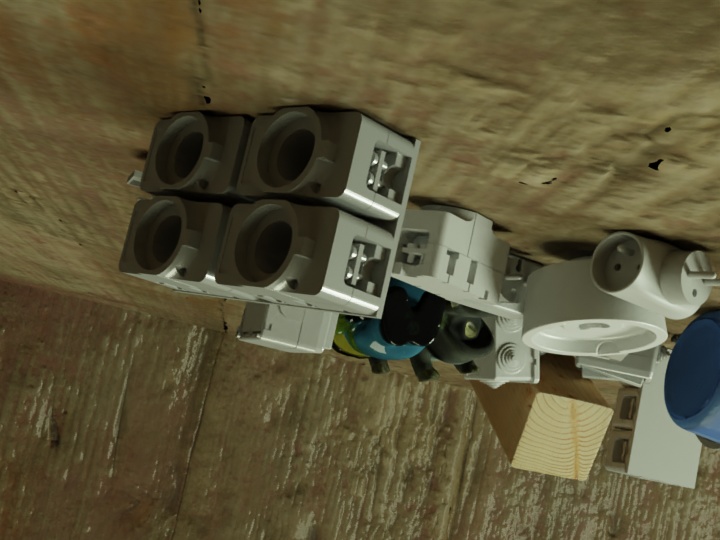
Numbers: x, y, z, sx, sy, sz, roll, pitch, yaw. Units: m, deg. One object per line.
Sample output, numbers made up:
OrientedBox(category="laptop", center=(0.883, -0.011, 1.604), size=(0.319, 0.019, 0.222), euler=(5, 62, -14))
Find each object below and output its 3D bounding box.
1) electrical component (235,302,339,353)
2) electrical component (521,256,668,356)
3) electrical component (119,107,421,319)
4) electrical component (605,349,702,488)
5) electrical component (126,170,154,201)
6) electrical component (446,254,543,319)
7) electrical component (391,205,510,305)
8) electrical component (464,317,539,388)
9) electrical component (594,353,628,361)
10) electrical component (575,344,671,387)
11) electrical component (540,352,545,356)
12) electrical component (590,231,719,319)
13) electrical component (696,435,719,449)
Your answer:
OrientedBox(category="electrical component", center=(-0.057, 0.032, 0.854), size=(0.061, 0.061, 0.096), euler=(15, 172, -17))
OrientedBox(category="electrical component", center=(0.178, 0.024, 0.821), size=(0.108, 0.060, 0.108), euler=(2, 162, 1))
OrientedBox(category="electrical component", center=(-0.064, -0.037, 0.653), size=(0.186, 0.105, 0.060), euler=(5, 169, 43))
OrientedBox(category="electrical component", center=(0.349, 0.170, 1.259), size=(0.089, 0.150, 0.062), euler=(15, 171, -14))
OrientedBox(category="electrical component", center=(-0.143, -0.049, 0.841), size=(0.081, 0.063, 0.042), euler=(16, 170, -17))
OrientedBox(category="electrical component", center=(0.118, 0.009, 0.885), size=(0.083, 0.047, 0.076), euler=(17, 171, -27))
OrientedBox(category="electrical component", center=(0.065, -0.013, 0.788), size=(0.050, 0.055, 0.089), euler=(6, 169, 41))
OrientedBox(category="electrical component", center=(0.141, 0.070, 1.092), size=(0.048, 0.099, 0.100), euler=(2, 175, -16))
OrientedBox(category="electrical component", center=(0.198, 0.039, 0.931), size=(0.078, 0.057, 0.113), euler=(11, 172, 10))
OrientedBox(category="electrical component", center=(0.278, 0.089, 1.134), size=(0.096, 0.061, 0.062), euler=(11, 171, 14))
OrientedBox(category="electrical component", center=(0.181, 0.063, 1.169), size=(0.062, 0.048, 0.048), euler=(25, 168, -25))
OrientedBox(category="electrical component", center=(0.211, 0.005, 0.728), size=(0.077, 0.043, 0.079), euler=(19, 169, -38))
OrientedBox(category="electrical component", center=(0.398, 0.136, 1.120), size=(0.060, 0.108, 0.108), euler=(9, 173, -13))
